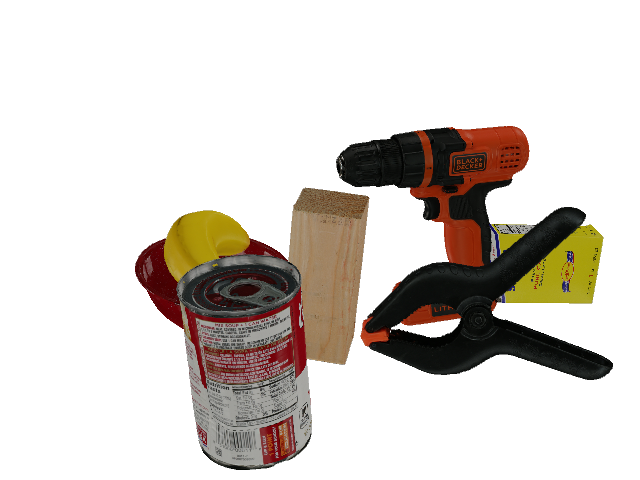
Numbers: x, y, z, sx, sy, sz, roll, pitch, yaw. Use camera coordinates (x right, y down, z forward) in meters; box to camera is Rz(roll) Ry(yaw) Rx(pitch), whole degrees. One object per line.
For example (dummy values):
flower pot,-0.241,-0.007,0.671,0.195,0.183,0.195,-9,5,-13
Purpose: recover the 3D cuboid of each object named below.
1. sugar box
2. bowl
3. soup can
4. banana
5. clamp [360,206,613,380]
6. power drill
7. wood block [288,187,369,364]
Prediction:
sugar box,0.248,0.029,1.300,0.176,0.093,0.048,-1,21,-10
bowl,-0.110,0.051,1.102,0.162,0.055,0.162,5,28,-3
soup can,-0.041,0.068,0.596,0.068,0.102,0.068,-4,25,1
banana,-0.085,0.009,0.800,0.037,0.069,0.198,-40,14,8
clamp,0.117,0.058,0.736,0.171,0.120,0.039,-20,2,13
power drill,0.104,-0.015,1.008,0.184,0.188,0.057,-6,26,-13
wood block,0.005,0.046,1.400,0.090,0.206,0.090,8,23,6
